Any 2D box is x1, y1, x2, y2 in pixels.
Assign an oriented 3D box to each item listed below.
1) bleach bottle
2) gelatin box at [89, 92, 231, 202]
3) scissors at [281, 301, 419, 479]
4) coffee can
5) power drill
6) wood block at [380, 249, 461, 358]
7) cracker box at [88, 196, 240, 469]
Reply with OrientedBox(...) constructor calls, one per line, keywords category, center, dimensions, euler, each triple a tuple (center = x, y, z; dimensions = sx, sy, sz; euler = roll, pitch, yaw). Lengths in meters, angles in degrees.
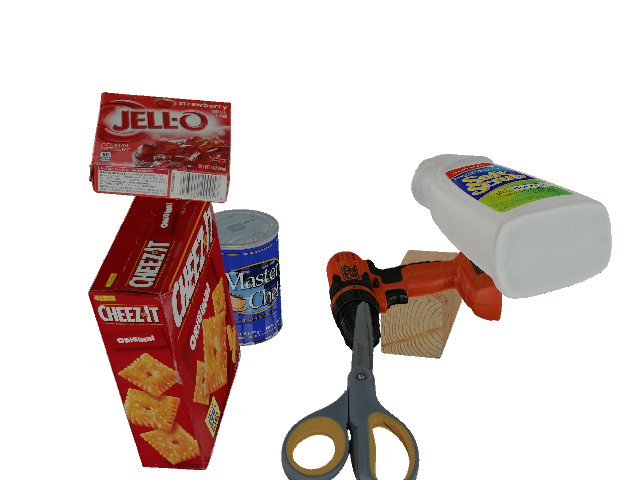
OrientedBox(category="bleach bottle", center=(0.135, -0.028, 0.899), dimensions=(0.102, 0.068, 0.251), euler=(-13, 20, -15))
OrientedBox(category="gelatin box", center=(-0.104, -0.063, 0.706), dimensions=(0.089, 0.073, 0.030), euler=(5, -44, -8))
OrientedBox(category="scissors", center=(0.011, 0.105, 0.731), dimensions=(0.096, 0.016, 0.202), euler=(-6, 32, -11))
OrientedBox(category="coffee can", center=(-0.101, 0.045, 1.328), dimensions=(0.103, 0.140, 0.103), euler=(-1, 26, 0))
OrientedBox(category="power drill", center=(0.103, 0.061, 1.194), dimensions=(0.187, 0.057, 0.184), euler=(-4, 28, -5))
OrientedBox(category="wood block", center=(0.156, 0.092, 1.613), dimensions=(0.091, 0.090, 0.206), euler=(4, 20, 14))
OrientedBox(category="cracker box", center=(-0.131, 0.076, 0.966), dimensions=(0.072, 0.214, 0.164), euler=(1, 38, 10))
